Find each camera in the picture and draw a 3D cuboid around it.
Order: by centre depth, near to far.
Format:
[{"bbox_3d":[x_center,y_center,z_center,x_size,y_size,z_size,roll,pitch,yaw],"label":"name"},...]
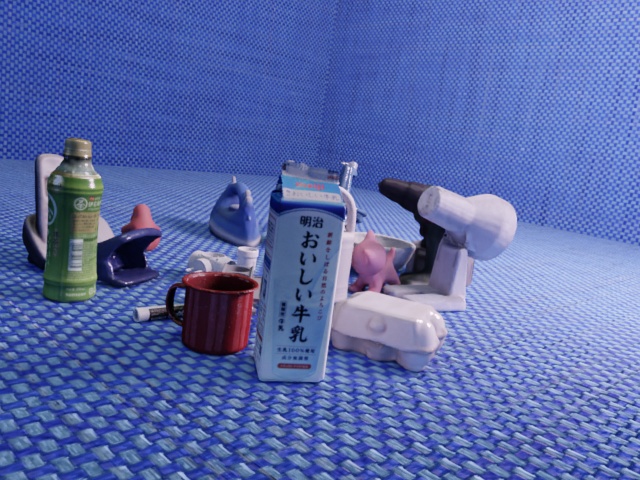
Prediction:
[{"bbox_3d":[0.283,0.034,1.272,0.142,0.101,0.137,14,12,33],"label":"camera"}]

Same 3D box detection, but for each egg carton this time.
[{"bbox_3d":[0.086,0.116,0.749,0.150,0.069,0.107,12,11,23],"label":"egg carton"}]

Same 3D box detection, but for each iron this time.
[{"bbox_3d":[-0.194,-0.074,1.397,0.119,0.141,0.257,4,11,-23],"label":"iron"}]

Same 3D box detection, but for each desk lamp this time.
[{"bbox_3d":[0.235,0.014,1.023,0.204,0.213,0.117,2,11,-29],"label":"desk lamp"}]

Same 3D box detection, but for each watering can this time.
[{"bbox_3d":[0.011,0.004,0.964,0.101,0.194,0.172,4,11,-22],"label":"watering can"}]

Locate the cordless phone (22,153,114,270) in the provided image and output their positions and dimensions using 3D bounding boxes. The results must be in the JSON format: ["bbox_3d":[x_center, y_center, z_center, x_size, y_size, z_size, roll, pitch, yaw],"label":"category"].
[{"bbox_3d":[-0.412,-0.048,0.955,0.093,0.185,0.148,13,11,30],"label":"cordless phone"}]

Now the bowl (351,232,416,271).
[{"bbox_3d":[0.116,0.034,1.221,0.167,0.075,0.167,8,10,-1],"label":"bowl"}]

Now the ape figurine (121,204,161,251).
[{"bbox_3d":[-0.357,-0.027,1.147,0.078,0.092,0.076,5,10,-17],"label":"ape figurine"}]

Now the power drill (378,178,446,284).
[{"bbox_3d":[0.216,-0.008,1.148,0.229,0.208,0.075,8,10,3],"label":"power drill"}]

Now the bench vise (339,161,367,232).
[{"bbox_3d":[0.062,-0.090,1.464,0.121,0.220,0.207,8,10,4],"label":"bench vise"}]

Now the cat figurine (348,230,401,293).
[{"bbox_3d":[0.100,0.042,1.041,0.067,0.118,0.128,16,13,39],"label":"cat figurine"}]

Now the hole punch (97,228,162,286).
[{"bbox_3d":[-0.321,0.019,0.918,0.101,0.091,0.109,11,10,19],"label":"hole punch"}]
